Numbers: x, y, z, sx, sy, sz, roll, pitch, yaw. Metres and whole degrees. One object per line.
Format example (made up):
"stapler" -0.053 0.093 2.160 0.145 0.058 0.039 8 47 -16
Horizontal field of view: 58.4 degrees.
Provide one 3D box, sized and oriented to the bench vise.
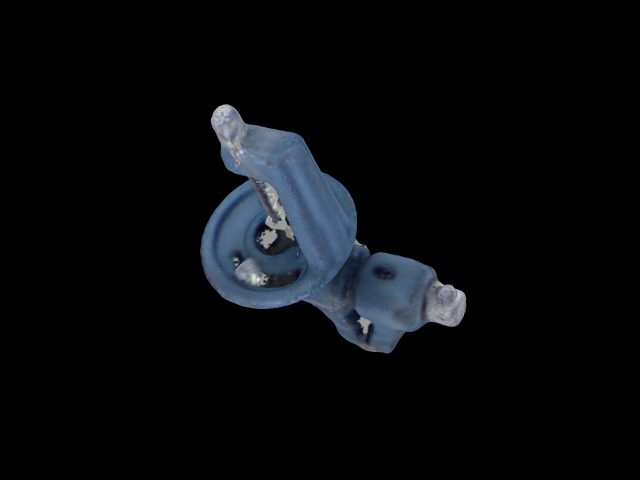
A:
"bench vise" 0.005 -0.009 0.405 0.207 0.220 0.121 5 63 3
